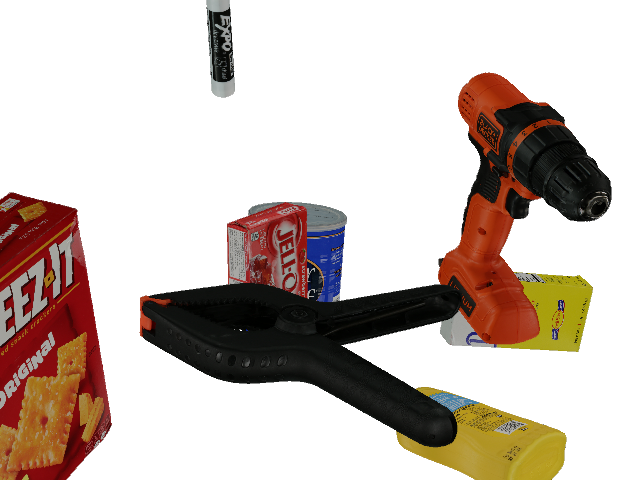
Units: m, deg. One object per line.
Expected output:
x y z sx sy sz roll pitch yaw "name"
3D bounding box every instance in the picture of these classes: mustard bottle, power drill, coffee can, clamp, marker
0.131 0.184 1.027 0.192 0.058 0.096 16 22 41 "mustard bottle"
0.152 -0.014 0.824 0.057 0.188 0.184 -4 34 -18 "power drill"
-0.028 0.039 1.122 0.103 0.140 0.103 4 15 -1 "coffee can"
-0.007 0.057 0.671 0.210 0.036 0.164 10 25 12 "clamp"
-0.076 -0.161 0.804 0.020 0.020 0.121 0 -44 -1 "marker"

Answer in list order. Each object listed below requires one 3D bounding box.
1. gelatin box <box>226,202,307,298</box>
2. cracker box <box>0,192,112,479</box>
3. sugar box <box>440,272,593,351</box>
-0.044 0.019 0.915 0.030 0.089 0.073 18 26 38 "gelatin box"
-0.232 0.098 0.779 0.072 0.214 0.164 12 34 20 "cracker box"
0.245 0.088 1.337 0.176 0.093 0.048 3 19 -14 "sugar box"
